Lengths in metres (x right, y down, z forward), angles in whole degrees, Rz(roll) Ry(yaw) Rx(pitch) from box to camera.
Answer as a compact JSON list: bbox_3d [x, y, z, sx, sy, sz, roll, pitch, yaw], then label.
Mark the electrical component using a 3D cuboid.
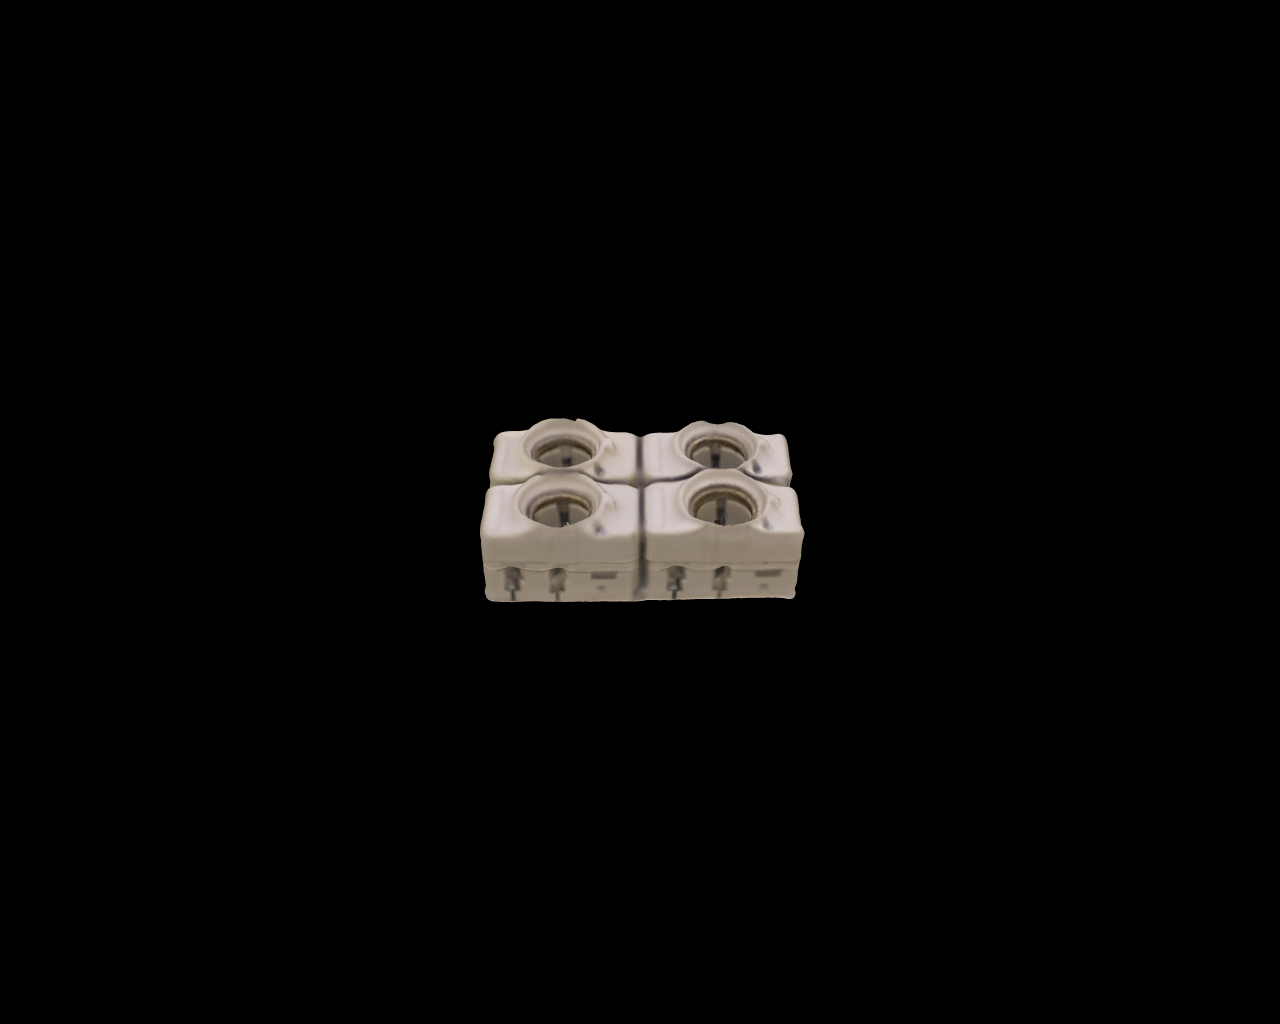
[{"bbox_3d":[0.001,-0.003,0.650,0.186,0.060,0.106,0,39,0],"label":"electrical component"}]
